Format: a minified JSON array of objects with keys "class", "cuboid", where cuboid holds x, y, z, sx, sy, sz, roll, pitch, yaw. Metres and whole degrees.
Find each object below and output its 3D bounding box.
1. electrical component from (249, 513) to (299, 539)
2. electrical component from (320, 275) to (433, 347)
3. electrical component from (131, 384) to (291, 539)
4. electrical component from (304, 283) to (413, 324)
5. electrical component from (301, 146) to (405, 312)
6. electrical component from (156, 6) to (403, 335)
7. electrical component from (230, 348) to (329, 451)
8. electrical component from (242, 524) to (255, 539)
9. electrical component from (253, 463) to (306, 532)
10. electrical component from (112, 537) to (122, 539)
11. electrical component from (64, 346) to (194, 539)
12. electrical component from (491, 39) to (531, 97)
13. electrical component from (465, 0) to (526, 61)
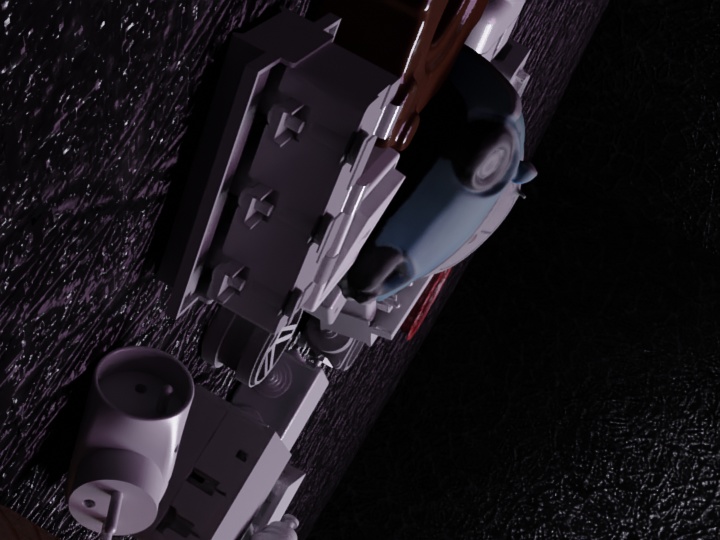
[{"class":"electrical component","cuboid":[-0.063,0.193,0.708,0.078,0.040,0.040,-53,169,-47]},{"class":"electrical component","cuboid":[0.015,-0.006,0.866,0.121,0.079,0.063,-54,154,-42]},{"class":"electrical component","cuboid":[-0.096,0.130,0.666,0.089,0.062,0.150,-59,173,-13]},{"class":"electrical component","cuboid":[0.000,0.000,0.768,0.083,0.076,0.047,-59,173,-15]},{"class":"electrical component","cuboid":[-0.023,-0.025,0.573,0.061,0.061,0.096,-52,168,-52]},{"class":"electrical component","cuboid":[-0.034,-0.037,0.450,0.078,0.063,0.121,-50,167,-55]},{"class":"electrical component","cuboid":[-0.068,0.106,0.811,0.099,0.048,0.099,-60,173,-10]},{"class":"electrical component","cuboid":[-0.114,0.188,0.755,0.076,0.083,0.047,-21,164,-8]},{"class":"electrical component","cuboid":[-0.114,0.223,0.889,0.150,0.062,0.089,-61,173,0]},{"class":"electrical component","cuboid":[-0.152,0.211,0.639,0.089,0.050,0.055,-57,172,-25]},{"class":"electrical component","cuboid":[-0.103,0.087,0.464,0.079,0.043,0.077,-91,-160,-51]},{"class":"electrical component","cuboid":[0.092,-0.120,0.997,0.105,0.060,0.186,-55,171,-37]},{"class":"electrical component","cuboid":[0.071,-0.170,0.694,0.095,0.054,0.059,-52,169,-49]}]
